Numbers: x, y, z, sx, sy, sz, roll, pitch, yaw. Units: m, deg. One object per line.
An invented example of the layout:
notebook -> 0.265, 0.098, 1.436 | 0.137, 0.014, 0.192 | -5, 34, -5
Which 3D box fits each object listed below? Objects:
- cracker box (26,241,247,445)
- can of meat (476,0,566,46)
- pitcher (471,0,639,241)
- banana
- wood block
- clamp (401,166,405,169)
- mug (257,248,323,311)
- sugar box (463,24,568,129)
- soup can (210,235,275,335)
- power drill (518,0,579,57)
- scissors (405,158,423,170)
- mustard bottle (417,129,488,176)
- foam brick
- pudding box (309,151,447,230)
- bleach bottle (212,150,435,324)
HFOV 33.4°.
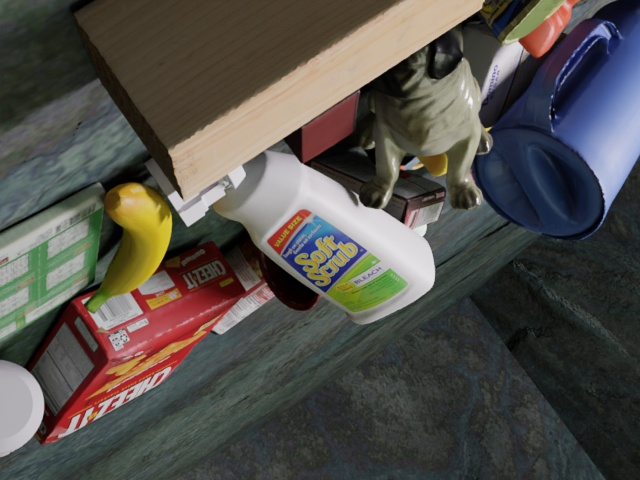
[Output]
cracker box -> -0.188, 0.102, 1.030 | 0.163, 0.072, 0.214 | -25, 165, -41
can of meat -> 0.135, -0.196, 0.728 | 0.057, 0.084, 0.102 | -26, 165, -43
pitcher -> 0.256, -0.130, 1.007 | 0.242, 0.145, 0.149 | -50, -173, -30
banana -> -0.141, 0.000, 0.810 | 0.069, 0.037, 0.198 | -52, 175, -30
wood block -> -0.015, -0.122, 0.570 | 0.206, 0.091, 0.090 | -34, 169, -10
clamp -> 0.028, -0.010, 1.186 | 0.210, 0.036, 0.164 | -45, 138, 20
mug -> -0.007, 0.001, 1.043 | 0.081, 0.117, 0.093 | -24, 179, -37
sugar box -> 0.175, -0.159, 1.024 | 0.175, 0.048, 0.093 | -15, 128, -55
soup can -> -0.084, 0.044, 1.108 | 0.102, 0.068, 0.068 | -36, 169, 6
power drill -> 0.235, -0.232, 0.871 | 0.188, 0.057, 0.184 | -39, -178, 28
scissors -> 0.095, -0.093, 1.215 | 0.201, 0.016, 0.096 | -25, 163, -44
mustard bottle -> 0.194, -0.147, 1.170 | 0.191, 0.058, 0.096 | -33, 161, -14
foam brick -> -0.007, -0.100, 0.781 | 0.051, 0.053, 0.078 | -34, 167, -9
pudding box -> 0.053, -0.048, 1.030 | 0.089, 0.114, 0.039 | -19, 127, -57
bleach bottle -> -0.011, -0.009, 0.893 | 0.103, 0.068, 0.250 | -28, 141, 29
